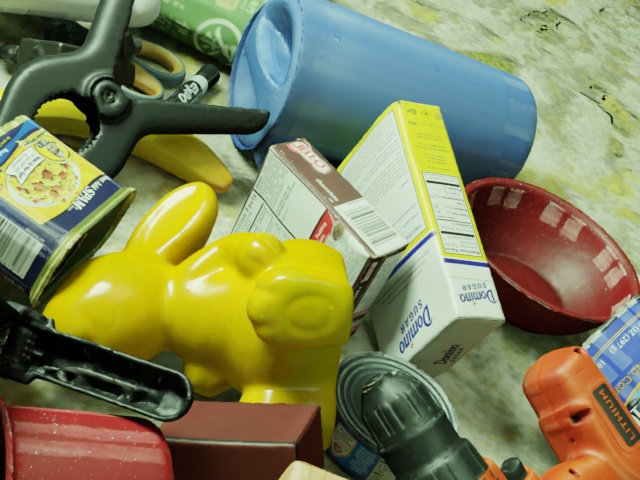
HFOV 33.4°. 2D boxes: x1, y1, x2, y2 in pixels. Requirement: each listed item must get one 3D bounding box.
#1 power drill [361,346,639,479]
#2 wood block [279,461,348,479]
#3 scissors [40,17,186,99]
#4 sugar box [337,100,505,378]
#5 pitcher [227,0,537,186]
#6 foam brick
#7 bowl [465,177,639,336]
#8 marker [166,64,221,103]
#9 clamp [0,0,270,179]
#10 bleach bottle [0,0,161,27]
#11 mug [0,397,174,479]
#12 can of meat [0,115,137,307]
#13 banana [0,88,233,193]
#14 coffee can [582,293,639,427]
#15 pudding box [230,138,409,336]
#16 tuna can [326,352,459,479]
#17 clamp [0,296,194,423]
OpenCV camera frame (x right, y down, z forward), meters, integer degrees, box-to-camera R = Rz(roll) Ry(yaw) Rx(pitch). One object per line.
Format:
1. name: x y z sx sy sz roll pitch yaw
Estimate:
1. power drill: 0.119 0.133 0.636 0.187 0.057 0.184 -27 84 -48
2. wood block: -0.008 0.209 0.428 0.090 0.091 0.206 23 48 -8
3. scissors: -0.191 -0.174 0.881 0.202 0.016 0.096 42 36 19
4. sugar box: 0.065 0.000 0.737 0.048 0.093 0.176 4 57 -30
5. pitcher: 0.054 -0.102 0.875 0.242 0.149 0.145 13 23 -26
6. foam brick: -0.041 0.118 0.552 0.078 0.053 0.051 0 14 13
7. bowl: 0.169 0.023 0.842 0.162 0.055 0.162 18 37 -14
8. marker: -0.109 -0.114 0.858 0.020 0.020 0.121 29 35 2
9. clamp: -0.140 -0.091 0.733 0.164 0.036 0.209 49 66 -15
10. bleach bottle: -0.252 -0.200 0.797 0.250 0.068 0.103 -1 6 -22
11. mug: -0.115 0.124 0.489 0.081 0.093 0.117 11 10 -30
12. can of meat: -0.171 -0.020 0.632 0.084 0.058 0.102 36 30 -2
13. banana: -0.158 -0.077 0.770 0.197 0.037 0.069 9 61 -23
14. coffee can: 0.241 0.120 0.729 0.140 0.103 0.102 44 38 21
15. pudding box: -0.005 0.001 0.724 0.039 0.090 0.114 -17 55 -43
16. tuna can: 0.040 0.112 0.664 0.086 0.034 0.086 18 37 -14
17. clamp: -0.139 0.056 0.531 0.120 0.172 0.039 33 75 -25
